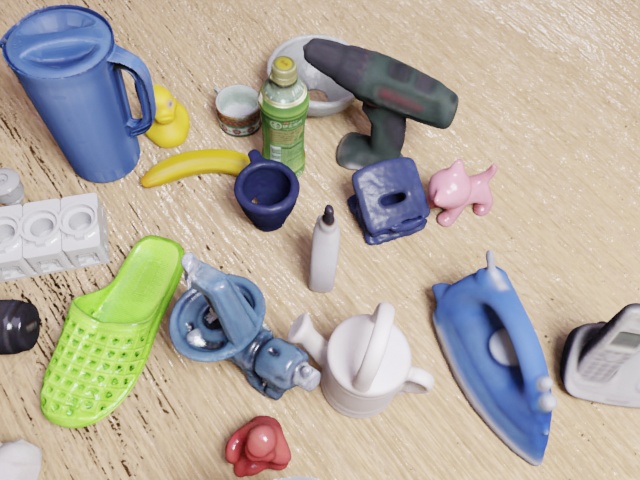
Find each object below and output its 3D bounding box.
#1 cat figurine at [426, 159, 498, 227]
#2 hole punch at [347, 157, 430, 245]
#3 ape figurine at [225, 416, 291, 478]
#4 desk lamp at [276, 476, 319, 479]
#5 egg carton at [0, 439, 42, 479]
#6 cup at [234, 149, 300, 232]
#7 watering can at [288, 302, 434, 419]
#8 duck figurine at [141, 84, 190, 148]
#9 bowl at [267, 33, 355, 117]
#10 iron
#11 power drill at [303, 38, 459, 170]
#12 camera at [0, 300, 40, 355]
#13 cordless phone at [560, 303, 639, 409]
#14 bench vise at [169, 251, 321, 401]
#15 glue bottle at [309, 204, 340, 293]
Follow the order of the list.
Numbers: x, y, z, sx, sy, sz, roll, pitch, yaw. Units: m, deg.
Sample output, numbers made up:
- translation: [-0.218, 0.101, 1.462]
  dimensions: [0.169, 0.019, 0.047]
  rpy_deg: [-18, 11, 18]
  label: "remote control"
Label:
- translation: [0.209, -0.078, 0.856]
  dimensions: [0.128, 0.118, 0.067]
  rpy_deg: [-20, 64, -15]
  label: "cat figurine"
- translation: [0.106, -0.058, 0.852]
  dimensions: [0.109, 0.091, 0.101]
  rpy_deg: [-18, 63, -14]
  label: "hole punch"
- translation: [-0.070, 0.239, 0.668]
  dimensions: [0.077, 0.092, 0.076]
  rpy_deg: [23, 61, 9]
  label: "ape figurine"
- translation: [-0.026, 0.345, 0.541]
  dimensions: [0.118, 0.213, 0.203]
  rpy_deg: [-13, 62, -11]
  label: "desk lamp"
- translation: [-0.381, 0.289, 0.628]
  dimensions: [0.107, 0.069, 0.150]
  rpy_deg: [15, 60, 4]
  label: "egg carton"
- translation: [-0.081, -0.065, 0.839]
  dimensions: [0.092, 0.095, 0.117]
  rpy_deg: [-17, 63, -13]
  label: "cup"
- translation: [0.048, 0.139, 0.675]
  dimensions: [0.173, 0.194, 0.101]
  rpy_deg: [0, 60, -4]
  label: "watering can"
- translation: [-0.252, -0.211, 0.914]
  dimensions: [0.077, 0.086, 0.104]
  rpy_deg: [-16, 63, -13]
  label: "duck figurine"
- translation: [-0.006, -0.266, 0.971]
  dimensions: [0.167, 0.075, 0.167]
  rpy_deg: [2, 60, -3]
  label: "bowl"
- translation: [0.239, 0.142, 0.718]
  dimensions: [0.119, 0.141, 0.258]
  rpy_deg: [-14, 62, -12]
  label: "iron"
- translation: [0.081, -0.191, 0.858]
  dimensions: [0.229, 0.208, 0.075]
  rpy_deg: [15, 60, 4]
  label: "power drill"
- translation: [-0.431, 0.119, 0.703]
  dimensions: [0.137, 0.101, 0.143]
  rpy_deg: [0, 60, -4]
  label: "camera"
- translation: [0.396, 0.138, 0.708]
  dimensions: [0.147, 0.185, 0.094]
  rpy_deg: [7, 60, 0]
  label: "cordless phone"
- translation: [-0.088, 0.093, 0.676]
  dimensions: [0.207, 0.220, 0.121]
  rpy_deg: [15, 60, 4]
  label: "bench vise"
- translation: [0.007, 0.003, 0.762]
  dimensions: [0.037, 0.173, 0.078]
  rpy_deg: [3, 60, -2]
  label: "glue bottle"
